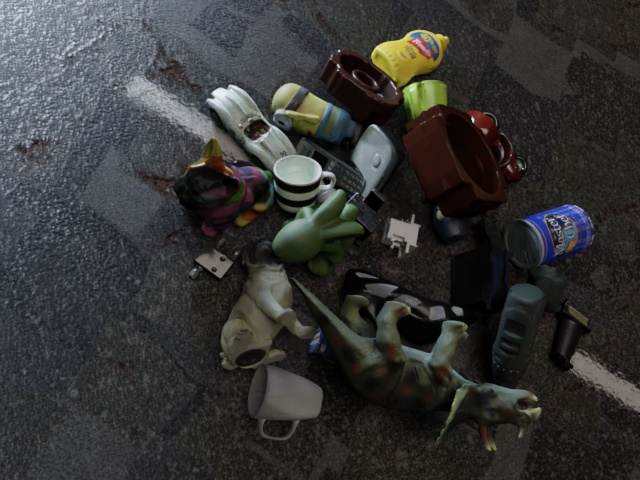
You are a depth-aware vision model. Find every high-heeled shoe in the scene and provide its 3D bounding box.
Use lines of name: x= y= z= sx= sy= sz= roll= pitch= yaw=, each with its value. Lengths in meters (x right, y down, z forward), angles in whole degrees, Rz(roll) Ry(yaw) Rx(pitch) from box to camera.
high-heeled shoe: x=0.162 y=0.110 z=0.981 sx=0.249 sy=0.086 sz=0.145 roll=0 pitch=49 yaw=-30

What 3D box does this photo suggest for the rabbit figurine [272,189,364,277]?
rabbit figurine: x=-0.002 y=-0.003 z=0.885 sx=0.121 sy=0.159 sz=0.170 roll=61 pitch=28 yaw=3

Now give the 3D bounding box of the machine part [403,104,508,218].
machine part: x=0.255 y=-0.143 z=1.010 sx=0.201 sy=0.087 sz=0.201 roll=-3 pitch=70 yaw=-49

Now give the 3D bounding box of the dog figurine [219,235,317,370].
dog figurine: x=-0.114 y=0.100 z=0.891 sx=0.172 sy=0.121 sz=0.191 roll=-27 pitch=52 yaw=-3

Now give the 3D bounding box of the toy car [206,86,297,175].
toy car: x=-0.128 y=-0.206 z=1.001 sx=0.073 sy=0.056 sz=0.202 roll=-41 pitch=87 yaw=-25

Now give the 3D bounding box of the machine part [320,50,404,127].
machine part: x=0.084 y=-0.304 z=1.067 sx=0.179 sy=0.056 sz=0.179 roll=23 pitch=39 yaw=-20

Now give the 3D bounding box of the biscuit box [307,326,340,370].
biscuit box: x=0.083 y=0.207 z=0.915 sx=0.203 sy=0.063 sz=0.059 roll=25 pitch=67 yaw=-7

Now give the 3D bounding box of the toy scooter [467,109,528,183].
toy scooter: x=0.346 y=-0.181 z=1.130 sx=0.135 sy=0.075 sz=0.184 roll=-38 pitch=90 yaw=-24

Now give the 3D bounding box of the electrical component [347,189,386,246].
electrical component: x=0.077 y=-0.044 z=0.973 sx=0.075 sy=0.119 sz=0.048 roll=43 pitch=65 yaw=-1

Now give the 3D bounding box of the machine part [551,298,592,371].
machine part: x=0.495 y=0.188 z=1.063 sx=0.084 sy=0.039 sz=0.139 roll=35 pitch=63 yaw=-12

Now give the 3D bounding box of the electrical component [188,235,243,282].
electrical component: x=-0.179 y=0.039 z=0.917 sx=0.063 sy=0.021 sz=0.094 roll=38 pitch=65 yaw=-2

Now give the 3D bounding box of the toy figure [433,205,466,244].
toy figure: x=0.247 y=-0.070 z=1.068 sx=0.058 sy=0.064 sz=0.154 roll=-17 pitch=67 yaw=17

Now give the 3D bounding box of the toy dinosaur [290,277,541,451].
toy dinosaur: x=0.123 y=0.201 z=0.837 sx=0.405 sy=0.131 sz=0.192 roll=16 pitch=75 yaw=-2

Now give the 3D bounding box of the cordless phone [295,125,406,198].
cordless phone: x=0.052 y=-0.160 z=0.994 sx=0.184 sy=0.146 sz=0.089 roll=30 pitch=38 yaw=-2

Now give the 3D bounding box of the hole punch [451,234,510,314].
hole punch: x=0.318 y=0.076 z=1.010 sx=0.092 sy=0.116 sz=0.142 roll=17 pitch=67 yaw=-19

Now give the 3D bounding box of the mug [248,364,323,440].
mug: x=-0.052 y=0.258 z=0.847 sx=0.107 sy=0.081 sz=0.109 roll=16 pitch=62 yaw=-21

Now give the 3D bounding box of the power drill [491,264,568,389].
power drill: x=0.376 y=0.154 z=0.985 sx=0.086 sy=0.231 sz=0.207 roll=24 pitch=43 yaw=35

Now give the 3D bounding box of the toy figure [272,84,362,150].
toy figure: x=-0.006 y=-0.235 z=1.036 sx=0.180 sy=0.082 sz=0.089 roll=18 pitch=65 yaw=-7

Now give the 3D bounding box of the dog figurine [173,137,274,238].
dog figurine: x=-0.145 y=-0.091 z=0.867 sx=0.191 sy=0.219 sz=0.108 roll=-24 pitch=83 yaw=-22

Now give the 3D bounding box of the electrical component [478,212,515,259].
electrical component: x=0.350 y=-0.006 z=1.074 sx=0.045 sy=0.078 sz=0.102 roll=-20 pitch=71 yaw=2
